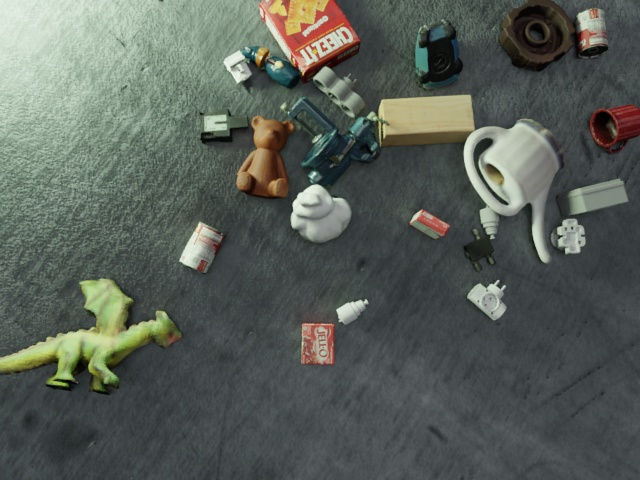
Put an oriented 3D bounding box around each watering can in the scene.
[{"bbox_3d":[0.481,-0.133,1.199,0.226,0.104,0.346,-42,97,-12],"label":"watering can"}]

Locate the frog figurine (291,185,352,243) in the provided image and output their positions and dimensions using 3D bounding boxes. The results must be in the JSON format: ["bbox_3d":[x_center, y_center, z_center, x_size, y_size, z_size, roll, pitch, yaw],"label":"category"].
[{"bbox_3d":[0.003,-0.058,1.143,0.137,0.158,0.123,-4,84,-2],"label":"frog figurine"}]

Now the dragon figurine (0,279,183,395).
[{"bbox_3d":[-0.515,0.203,1.136,0.410,0.120,0.247,10,64,-2],"label":"dragon figurine"}]
